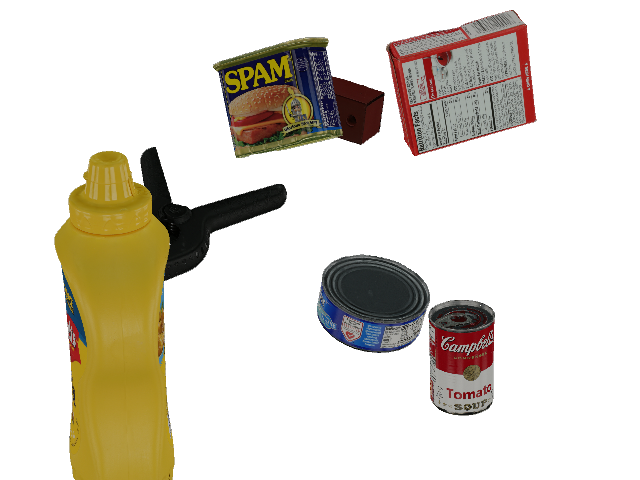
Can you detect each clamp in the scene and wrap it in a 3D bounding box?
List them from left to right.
[{"bbox_3d":[-0.151,-0.022,1.060,0.165,0.036,0.209,21,41,20],"label":"clamp"}]

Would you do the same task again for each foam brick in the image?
[{"bbox_3d":[0.029,-0.155,1.259,0.078,0.053,0.051,20,32,23],"label":"foam brick"}]

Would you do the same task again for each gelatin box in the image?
[{"bbox_3d":[0.094,-0.104,0.704,0.089,0.073,0.030,-15,35,-1],"label":"gelatin box"}]

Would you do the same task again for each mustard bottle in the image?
[{"bbox_3d":[-0.108,0.044,0.565,0.058,0.192,0.096,-3,28,-12],"label":"mustard bottle"}]

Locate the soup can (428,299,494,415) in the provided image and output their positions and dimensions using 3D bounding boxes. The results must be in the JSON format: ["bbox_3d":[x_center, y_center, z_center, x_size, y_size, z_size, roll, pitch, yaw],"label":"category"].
[{"bbox_3d":[0.147,0.122,1.113,0.068,0.102,0.068,-3,23,1],"label":"soup can"}]

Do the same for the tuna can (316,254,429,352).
[{"bbox_3d":[0.041,0.049,0.837,0.086,0.034,0.086,8,33,-5],"label":"tuna can"}]

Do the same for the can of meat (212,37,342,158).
[{"bbox_3d":[-0.035,-0.121,0.919,0.102,0.084,0.057,-10,3,32],"label":"can of meat"}]
